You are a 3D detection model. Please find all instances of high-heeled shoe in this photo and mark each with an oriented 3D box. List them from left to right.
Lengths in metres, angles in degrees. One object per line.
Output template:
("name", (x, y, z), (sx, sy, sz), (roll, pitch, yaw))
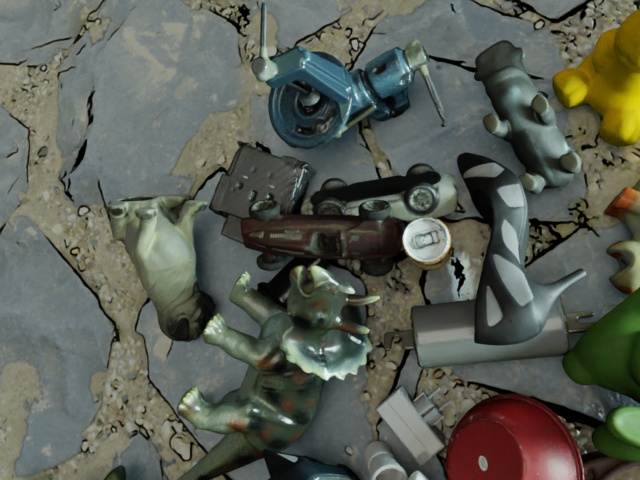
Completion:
("high-heeled shoe", (0.184, 0.004, 0.620), (0.145, 0.086, 0.249), (-27, 51, -4))

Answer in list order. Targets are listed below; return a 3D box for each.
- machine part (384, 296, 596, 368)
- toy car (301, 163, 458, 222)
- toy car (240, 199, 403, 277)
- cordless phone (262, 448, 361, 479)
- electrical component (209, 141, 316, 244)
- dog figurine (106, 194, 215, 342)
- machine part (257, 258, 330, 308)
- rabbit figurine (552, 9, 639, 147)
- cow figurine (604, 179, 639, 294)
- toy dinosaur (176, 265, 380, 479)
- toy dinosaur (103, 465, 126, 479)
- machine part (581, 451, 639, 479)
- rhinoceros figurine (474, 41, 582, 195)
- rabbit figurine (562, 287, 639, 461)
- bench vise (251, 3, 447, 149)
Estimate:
("machine part", (0.197, 0.106, 0.636), (0.243, 0.079, 0.079), (-9, 81, 14))
("toy car", (0.073, -0.051, 0.687), (0.202, 0.073, 0.056), (-9, 120, 13))
("toy car", (-0.001, -0.002, 0.654), (0.202, 0.053, 0.089), (2, 120, 10))
("cordless phone", (-0.030, 0.344, 0.614), (0.089, 0.146, 0.184), (5, 69, 32))
("electrical component", (-0.082, -0.056, 0.737), (0.115, 0.058, 0.134), (19, 87, 17))
("dog figurine", (-0.226, 0.037, 0.751), (0.173, 0.121, 0.190), (21, 116, 55))
("machine part", (-0.039, 0.061, 0.722), (0.084, 0.039, 0.139), (40, 95, 23))
("rabbit figurine", (0.360, -0.198, 0.587), (0.162, 0.173, 0.122), (-36, 72, 12))
("cow figurine", (0.396, -0.021, 0.603), (0.127, 0.085, 0.195), (37, 92, 22))
("toy dinosaur", (-0.061, 0.184, 0.665), (0.192, 0.131, 0.404), (22, 111, 6))
("toy dinosaur", (-0.240, 0.417, 0.670), (0.472, 0.105, 0.198), (25, 99, 17))
("machine part", (0.355, 0.314, 0.545), (0.202, 0.087, 0.201), (-17, 68, 12))
("rhinoceros figurine", (0.248, -0.148, 0.643), (0.073, 0.112, 0.190), (-29, 89, 37))
("rabbit figurine", (0.343, 0.150, 0.531), (0.159, 0.121, 0.170), (-31, 50, -7))
("bench vise", (0.014, -0.184, 0.647), (0.224, 0.240, 0.128), (-11, 83, 29))
